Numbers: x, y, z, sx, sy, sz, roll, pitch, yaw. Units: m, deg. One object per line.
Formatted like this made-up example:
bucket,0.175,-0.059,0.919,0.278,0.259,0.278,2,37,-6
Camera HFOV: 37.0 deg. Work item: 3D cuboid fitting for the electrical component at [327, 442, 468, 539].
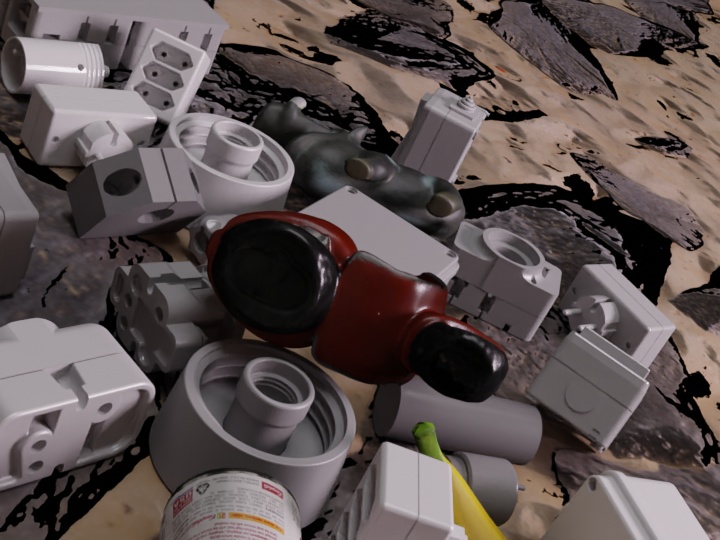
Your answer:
electrical component,0.029,0.141,0.537,0.076,0.083,0.047,21,30,-9

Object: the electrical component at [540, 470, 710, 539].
electrical component,0.153,0.175,0.588,0.057,0.078,0.113,13,32,-28

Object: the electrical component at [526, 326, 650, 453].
electrical component,0.157,0.082,0.733,0.062,0.061,0.096,36,-2,16

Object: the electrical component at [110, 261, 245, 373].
electrical component,-0.105,0.026,0.642,0.057,0.058,0.078,-5,37,-41

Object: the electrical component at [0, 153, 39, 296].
electrical component,-0.234,-0.035,0.632,0.061,0.061,0.096,-5,42,-44

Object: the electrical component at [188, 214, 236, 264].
electrical component,-0.089,-0.023,0.757,0.035,0.035,0.061,42,30,25

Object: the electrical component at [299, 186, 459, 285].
electrical component,0.000,0.000,0.769,0.109,0.056,0.109,33,30,12

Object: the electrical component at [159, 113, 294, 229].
electrical component,-0.101,-0.077,0.807,0.108,0.060,0.108,20,30,-12

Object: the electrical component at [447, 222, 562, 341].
electrical component,0.109,0.005,0.849,0.089,0.055,0.050,27,29,0

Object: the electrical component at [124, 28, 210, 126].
electrical component,-0.158,-0.155,0.892,0.047,0.065,0.077,25,0,-2

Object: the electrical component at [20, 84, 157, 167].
electrical component,-0.189,-0.093,0.777,0.083,0.047,0.075,-3,40,-41

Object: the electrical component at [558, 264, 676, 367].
electrical component,0.196,0.039,0.873,0.076,0.047,0.083,-2,40,-39

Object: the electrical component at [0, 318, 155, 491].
electrical component,-0.161,0.064,0.539,0.095,0.053,0.059,-11,46,-48

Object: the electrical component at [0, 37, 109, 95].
electrical component,-0.236,-0.159,0.850,0.081,0.043,0.043,-5,42,-43

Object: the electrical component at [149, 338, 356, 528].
electrical component,-0.054,0.083,0.588,0.108,0.060,0.108,20,30,-12

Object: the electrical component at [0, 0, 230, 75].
electrical component,-0.225,-0.220,0.940,0.186,0.060,0.105,-6,43,-44

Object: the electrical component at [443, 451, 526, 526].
electrical component,0.055,0.126,0.627,0.078,0.040,0.040,13,32,-22

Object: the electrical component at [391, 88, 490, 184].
electrical component,0.072,-0.121,0.982,0.061,0.096,0.061,28,30,4
